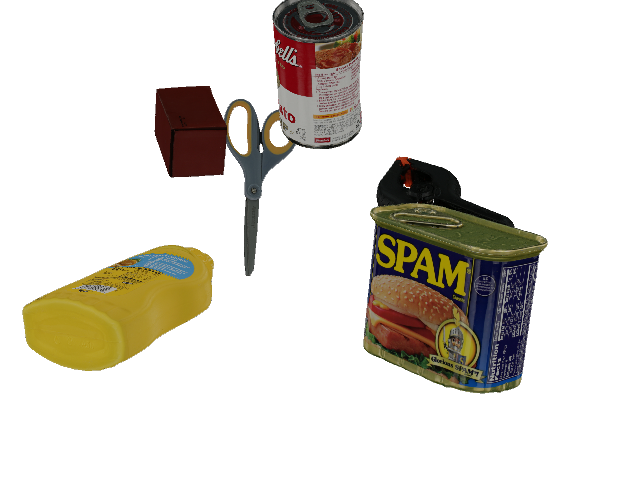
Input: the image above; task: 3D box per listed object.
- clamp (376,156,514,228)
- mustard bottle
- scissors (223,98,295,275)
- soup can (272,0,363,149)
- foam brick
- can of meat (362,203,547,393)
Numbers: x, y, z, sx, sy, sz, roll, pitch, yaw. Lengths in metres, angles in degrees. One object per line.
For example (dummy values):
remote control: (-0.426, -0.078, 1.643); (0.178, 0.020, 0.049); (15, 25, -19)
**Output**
clamp: (0.107, -0.032, 0.982); (0.120, 0.039, 0.171); (-2, 33, -1)
mustard bottle: (-0.144, 0.045, 0.867); (0.096, 0.058, 0.191); (4, 18, 26)
scissors: (-0.059, -0.066, 1.218); (0.096, 0.202, 0.016); (-11, -6, -13)
soup can: (0.000, -0.130, 0.825); (0.068, 0.102, 0.068); (-1, 43, 1)
foam brick: (-0.120, -0.101, 0.982); (0.053, 0.051, 0.078); (-5, 37, -17)
can of meat: (0.072, 0.031, 0.603); (0.057, 0.084, 0.102); (-8, 20, -41)
